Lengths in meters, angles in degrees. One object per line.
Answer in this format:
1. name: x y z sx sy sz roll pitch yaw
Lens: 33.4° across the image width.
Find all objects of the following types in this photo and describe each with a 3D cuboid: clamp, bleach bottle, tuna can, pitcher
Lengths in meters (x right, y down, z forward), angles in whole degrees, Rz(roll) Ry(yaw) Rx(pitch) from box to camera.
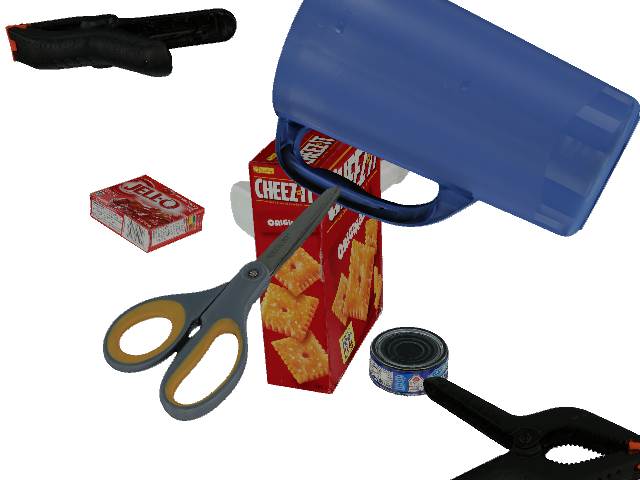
1. clamp: 0.167 0.186 0.896 0.210 0.036 0.164 3 40 23
2. clamp: -0.150 -0.150 0.792 0.172 0.039 0.120 10 22 27
3. bleach bottle: 0.019 -0.076 1.285 0.250 0.068 0.103 -30 45 -31
4. tuna can: 0.095 0.129 1.148 0.086 0.034 0.086 -1 28 0
5. pitcher: 0.091 -0.091 0.767 0.243 0.149 0.144 28 50 11

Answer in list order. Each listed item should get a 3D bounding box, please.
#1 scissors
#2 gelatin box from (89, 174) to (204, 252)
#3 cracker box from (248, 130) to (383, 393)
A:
1. scissors: -0.062 0.025 0.665 0.096 0.201 0.016 12 -42 14
2. gelatin box: -0.171 -0.029 1.047 0.089 0.030 0.073 30 35 31
3. cracker box: 0.005 0.002 0.953 0.072 0.214 0.164 7 28 19
